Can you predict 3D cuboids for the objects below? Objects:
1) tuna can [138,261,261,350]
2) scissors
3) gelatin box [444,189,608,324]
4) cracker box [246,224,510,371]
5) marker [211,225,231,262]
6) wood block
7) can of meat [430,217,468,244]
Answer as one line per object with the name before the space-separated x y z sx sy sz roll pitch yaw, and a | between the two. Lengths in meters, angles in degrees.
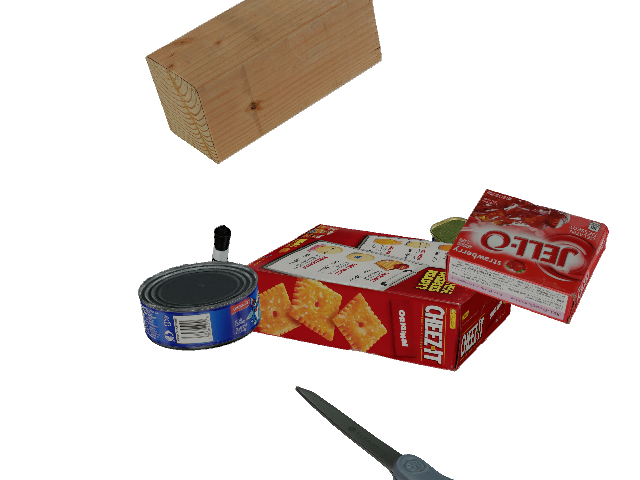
tuna can | -0.086 0.046 0.765 0.086 0.034 0.086 -5 20 2
scissors | 0.069 0.123 0.554 0.096 0.016 0.202 -4 26 -24
gelatin box | 0.137 0.008 0.710 0.089 0.030 0.073 19 48 20
cracker box | 0.056 0.049 1.003 0.214 0.072 0.164 9 19 25
marker | -0.114 0.031 1.206 0.020 0.121 0.020 6 40 -5
wood block | -0.050 -0.175 1.032 0.205 0.091 0.090 -35 46 -22
can of meat | 0.172 0.035 1.246 0.057 0.084 0.102 -22 41 -32
